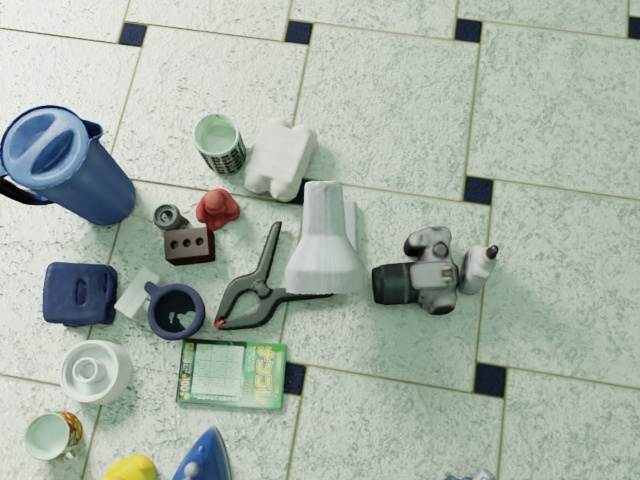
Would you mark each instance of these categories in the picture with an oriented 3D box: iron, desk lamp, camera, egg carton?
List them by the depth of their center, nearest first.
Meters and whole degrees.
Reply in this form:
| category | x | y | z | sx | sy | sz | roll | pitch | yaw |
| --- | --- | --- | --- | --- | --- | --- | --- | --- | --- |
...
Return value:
| category | x | y | z | sx | sy | sz | roll | pitch | yaw |
| --- | --- | --- | --- | --- | --- | --- | --- | --- | --- |
| iron | -0.196 | 0.410 | 0.842 | 0.118 | 0.141 | 0.258 | 6 | 75 | 4 |
| desk lamp | 0.008 | 0.003 | 0.909 | 0.118 | 0.213 | 0.203 | -2 | 75 | 2 |
| camera | 0.154 | 0.052 | 0.949 | 0.137 | 0.101 | 0.143 | -5 | 75 | 1 |
| egg carton | -0.072 | -0.145 | 1.027 | 0.107 | 0.069 | 0.150 | 17 | 76 | 7 |

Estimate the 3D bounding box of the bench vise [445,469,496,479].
| category | x | y | z | sx | sy | sz | roll | pitch | yaw |
| --- | --- | --- | --- | --- | --- | --- | --- | --- | --- |
| bench vise | 0.172 | 0.412 | 0.788 | 0.121 | 0.220 | 0.207 | 16 | 76 | 7 |

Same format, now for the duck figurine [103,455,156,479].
| category | x | y | z | sx | sy | sz | roll | pitch | yaw |
| --- | --- | --- | --- | --- | --- | --- | --- | --- | --- |
| duck figurine | -0.308 | 0.381 | 0.883 | 0.104 | 0.086 | 0.077 | -42 | 77 | -9 |

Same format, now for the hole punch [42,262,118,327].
| category | x | y | z | sx | sy | sz | roll | pitch | yaw |
| --- | --- | --- | --- | --- | --- | --- | --- | --- | --- |
| hole punch | -0.401 | 0.089 | 0.963 | 0.101 | 0.091 | 0.108 | -4 | 75 | 1 |

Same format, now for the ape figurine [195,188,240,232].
| category | x | y | z | sx | sy | sz | roll | pitch | yaw |
| --- | --- | --- | --- | --- | --- | --- | --- | --- | --- |
| ape figurine | -0.180 | -0.060 | 0.996 | 0.077 | 0.092 | 0.076 | 9 | 75 | 5 |

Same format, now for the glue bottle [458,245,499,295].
| category | x | y | z | sx | sy | sz | roll | pitch | yaw |
| --- | --- | --- | --- | --- | --- | --- | --- | --- | --- |
| glue bottle | 0.257 | 0.037 | 0.911 | 0.037 | 0.173 | 0.078 | 14 | 76 | 6 |

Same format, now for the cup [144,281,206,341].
| category | x | y | z | sx | sy | sz | roll | pitch | yaw |
| --- | --- | --- | --- | --- | --- | --- | --- | --- | --- |
| cup | -0.237 | 0.117 | 0.948 | 0.117 | 0.095 | 0.092 | 39 | 80 | 11 |
